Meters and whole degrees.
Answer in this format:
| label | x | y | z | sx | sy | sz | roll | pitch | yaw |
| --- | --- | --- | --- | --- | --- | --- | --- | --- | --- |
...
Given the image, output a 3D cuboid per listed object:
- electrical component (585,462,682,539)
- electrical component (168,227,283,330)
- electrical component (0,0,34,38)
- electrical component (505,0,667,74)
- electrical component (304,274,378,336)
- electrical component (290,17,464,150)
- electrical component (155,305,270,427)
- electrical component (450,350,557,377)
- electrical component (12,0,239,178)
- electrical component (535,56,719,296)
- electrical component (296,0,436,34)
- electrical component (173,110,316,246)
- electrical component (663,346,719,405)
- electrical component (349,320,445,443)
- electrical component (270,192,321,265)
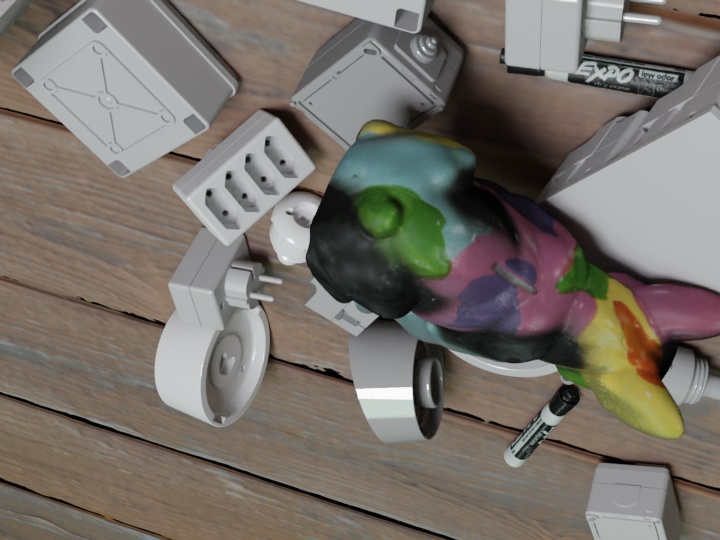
| label | x | y | z | sx | sy | sz | roll | pitch | yaw |
| --- | --- | --- | --- | --- | --- | --- | --- | --- | --- |
| electrical component | 0.234 | 0.209 | 0.907 | 0.062 | 0.061 | 0.096 | 0 | 135 | 27 |
| electrical component | -0.099 | 0.010 | 0.847 | 0.077 | 0.065 | 0.047 | 10 | 139 | 17 |
| electrical component | -0.249 | -0.154 | 0.641 | 0.060 | 0.186 | 0.105 | 40 | 139 | -18 |
| electrical component | 0.121 | -0.140 | 0.564 | 0.077 | 0.065 | 0.047 | 11 | 139 | 16 |
| electrical component | 0.000 | 0.000 | 0.798 | 0.056 | 0.050 | 0.089 | 32 | 141 | -10 |
| electrical component | 0.016 | -0.120 | 0.644 | 0.062 | 0.061 | 0.096 | 39 | 140 | -21 |
| electrical component | -0.129 | 0.072 | 0.904 | 0.060 | 0.108 | 0.108 | 13 | 140 | 23 |
| electrical component | 0.107 | 0.018 | 0.755 | 0.108 | 0.060 | 0.108 | 14 | 140 | 12 |
| electrical component | -0.158 | -0.130 | 0.726 | 0.109 | 0.056 | 0.108 | -21 | 124 | 41 |
| electrical component | 0.189 | -0.043 | 0.601 | 0.105 | 0.060 | 0.186 | 41 | 159 | -7 |
| electrical component | -0.004 | -0.195 | 0.573 | 0.109 | 0.056 | 0.108 | 18 | 141 | 8 |
| electrical component | -0.087 | -0.069 | 0.753 | 0.047 | 0.083 | 0.076 | 52 | 172 | -30 |
| electrical component | 0.232 | 0.077 | 0.773 | 0.062 | 0.048 | 0.048 | 16 | 141 | 1 |
| electrical component | 0.030 | 0.087 | 0.848 | 0.064 | 0.099 | 0.099 | -2 | 135 | 20 |
| electrical component | -0.047 | -0.025 | 0.799 | 0.048 | 0.048 | 0.062 | 27 | 148 | -3 |
